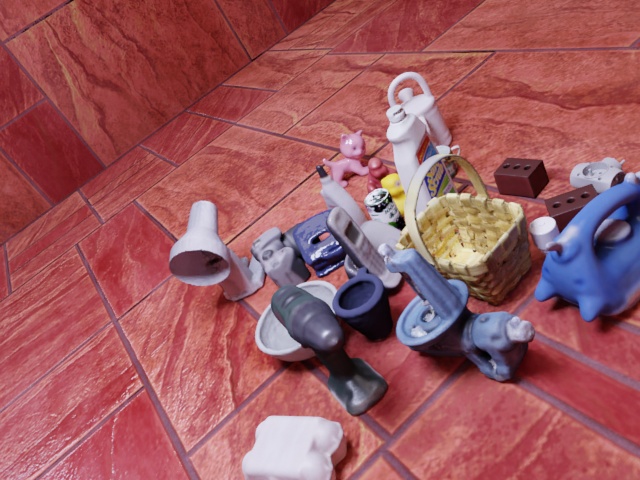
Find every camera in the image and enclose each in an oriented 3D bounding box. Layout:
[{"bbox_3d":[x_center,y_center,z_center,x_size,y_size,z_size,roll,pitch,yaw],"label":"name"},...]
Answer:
[{"bbox_3d":[-0.067,0.020,1.212,0.137,0.101,0.142,-37,30,-7],"label":"camera"}]

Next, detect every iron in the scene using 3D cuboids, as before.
[{"bbox_3d":[0.402,-0.014,0.785,0.258,0.142,0.118,-41,31,-14],"label":"iron"}]

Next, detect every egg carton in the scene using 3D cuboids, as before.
[{"bbox_3d":[-0.037,0.304,0.804,0.150,0.070,0.107,-11,37,33],"label":"egg carton"}]

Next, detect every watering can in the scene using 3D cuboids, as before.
[{"bbox_3d":[0.217,-0.293,1.308,0.101,0.194,0.172,-37,31,-7],"label":"watering can"}]

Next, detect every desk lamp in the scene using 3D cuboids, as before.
[{"bbox_3d":[-0.216,0.033,1.219,0.117,0.214,0.203,-21,32,19],"label":"desk lamp"}]

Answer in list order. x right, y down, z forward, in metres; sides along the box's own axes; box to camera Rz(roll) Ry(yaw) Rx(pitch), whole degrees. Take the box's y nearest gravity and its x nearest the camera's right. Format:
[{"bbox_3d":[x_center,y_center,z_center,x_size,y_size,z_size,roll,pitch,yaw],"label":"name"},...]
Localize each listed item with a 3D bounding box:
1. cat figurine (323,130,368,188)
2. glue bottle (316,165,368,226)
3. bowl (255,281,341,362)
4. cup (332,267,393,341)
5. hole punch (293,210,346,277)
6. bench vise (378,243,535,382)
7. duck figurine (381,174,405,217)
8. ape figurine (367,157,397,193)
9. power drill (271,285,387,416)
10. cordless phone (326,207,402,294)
[{"bbox_3d":[0.067,-0.207,1.400,0.128,0.118,0.067,-31,30,2],"label":"cat figurine"},{"bbox_3d":[0.035,-0.088,1.201,0.077,0.173,0.037,8,49,48],"label":"glue bottle"},{"bbox_3d":[-0.026,0.154,1.005,0.167,0.075,0.167,-23,31,16],"label":"bowl"},{"bbox_3d":[0.081,0.110,0.950,0.091,0.095,0.118,-18,33,23],"label":"cup"},{"bbox_3d":[0.011,0.004,1.172,0.108,0.091,0.101,-31,30,3],"label":"hole punch"},{"bbox_3d":[0.179,0.083,0.774,0.206,0.220,0.121,-11,37,33],"label":"bench vise"},{"bbox_3d":[0.156,-0.097,1.189,0.104,0.086,0.077,-14,35,29],"label":"duck figurine"},{"bbox_3d":[0.133,-0.141,1.268,0.077,0.092,0.076,-25,31,13],"label":"ape figurine"},{"bbox_3d":[0.013,0.156,0.834,0.076,0.209,0.228,-40,31,-11],"label":"power drill"},{"bbox_3d":[0.083,-0.005,1.025,0.094,0.185,0.148,-12,36,31],"label":"cordless phone"}]
